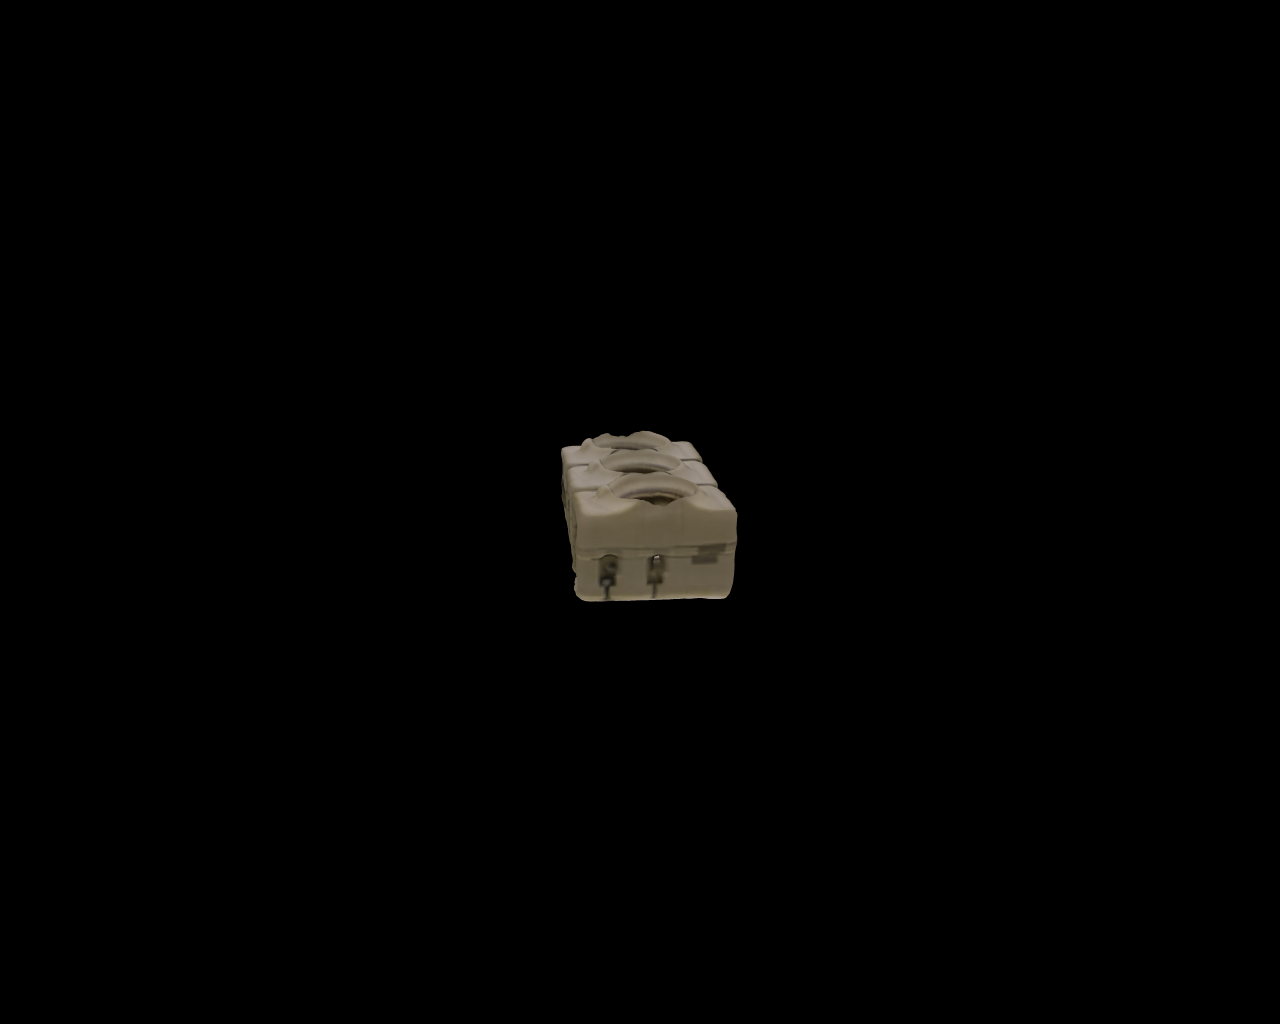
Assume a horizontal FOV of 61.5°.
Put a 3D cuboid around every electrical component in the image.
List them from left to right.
[{"bbox_3d":[0.001,-0.003,0.650,0.089,0.061,0.150,-2,18,-7],"label":"electrical component"}]
